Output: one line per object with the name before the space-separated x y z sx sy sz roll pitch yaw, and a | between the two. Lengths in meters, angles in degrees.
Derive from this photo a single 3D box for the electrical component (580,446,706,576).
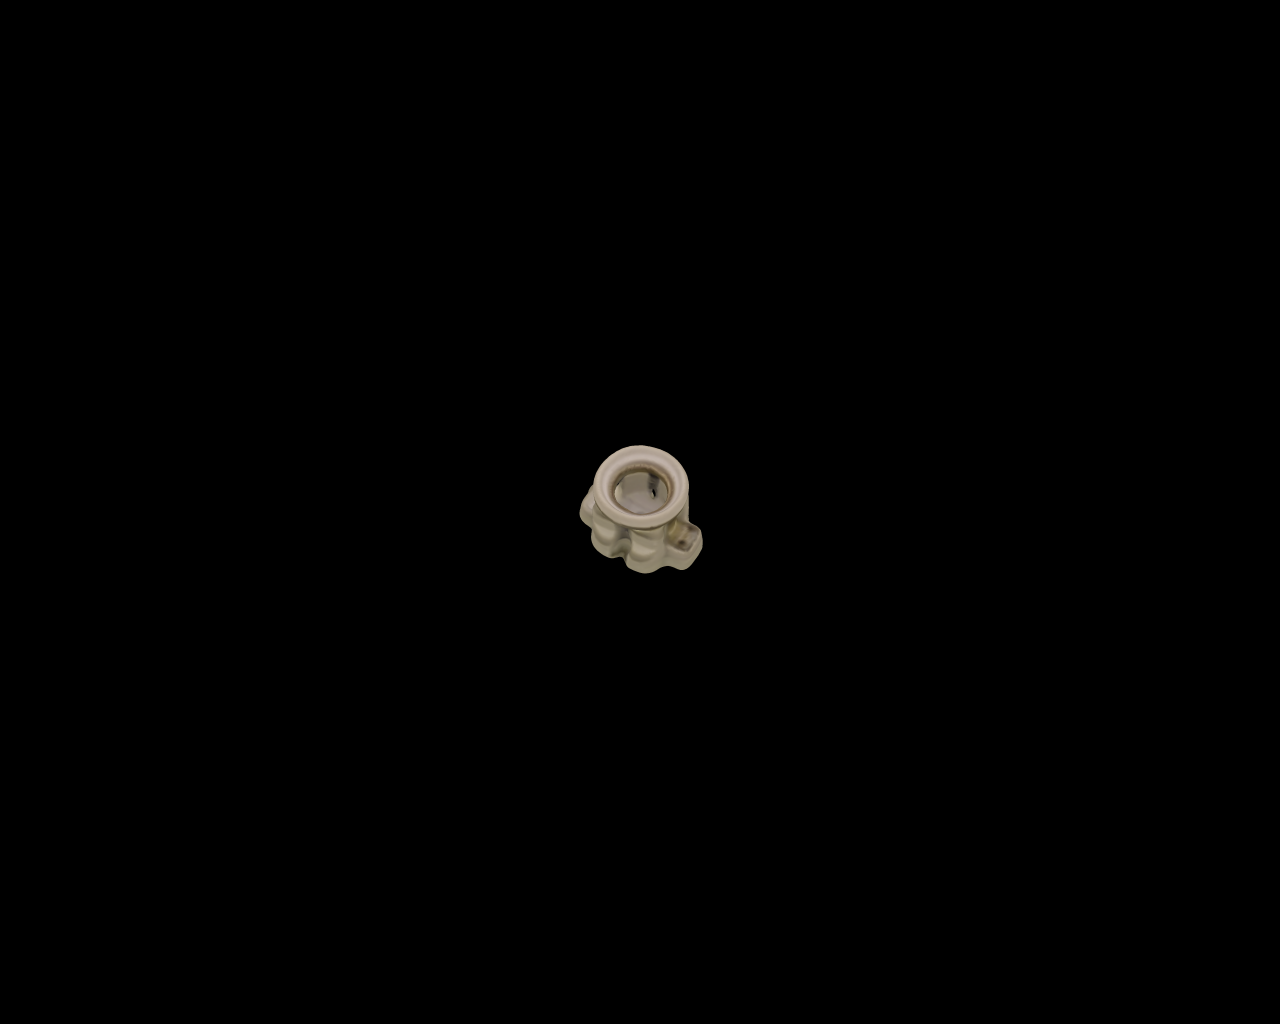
electrical component | 0.001 -0.003 0.650 0.078 0.058 0.056 26 -30 17
